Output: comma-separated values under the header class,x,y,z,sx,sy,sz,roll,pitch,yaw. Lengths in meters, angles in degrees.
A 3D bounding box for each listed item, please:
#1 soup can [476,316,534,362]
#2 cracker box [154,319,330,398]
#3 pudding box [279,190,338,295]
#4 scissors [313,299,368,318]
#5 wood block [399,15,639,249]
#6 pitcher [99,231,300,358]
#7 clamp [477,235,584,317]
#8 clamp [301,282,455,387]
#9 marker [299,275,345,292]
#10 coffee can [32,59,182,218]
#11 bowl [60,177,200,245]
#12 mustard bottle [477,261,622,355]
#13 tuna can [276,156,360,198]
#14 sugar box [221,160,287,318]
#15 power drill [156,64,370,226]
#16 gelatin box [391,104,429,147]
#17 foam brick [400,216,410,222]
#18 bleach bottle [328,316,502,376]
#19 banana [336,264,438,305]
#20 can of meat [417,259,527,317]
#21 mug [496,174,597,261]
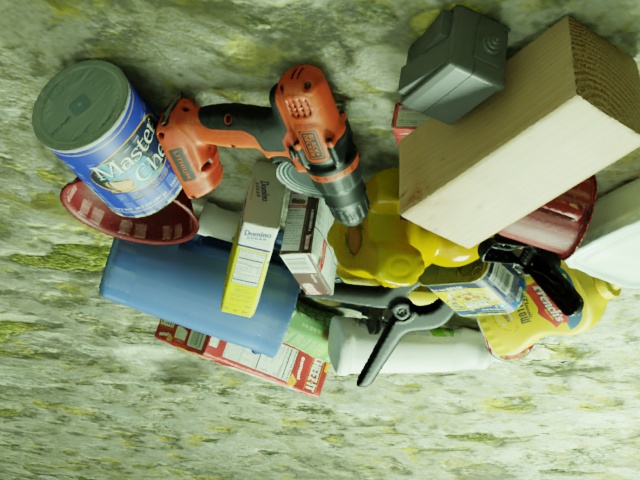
class,x,y,z,sx,sy,sz,roll,pitch,yaw
soup can,0.242,0.110,1.391,0.069,0.068,0.102,2,154,18
cracker box,-0.114,0.160,1.588,0.213,0.072,0.164,25,170,-32
pudding box,-0.008,0.002,1.225,0.039,0.090,0.113,1,154,15
scissors,0.051,0.099,1.502,0.096,0.016,0.201,0,154,24
wood block,0.169,-0.086,0.921,0.090,0.091,0.206,25,140,-29
pitcher,-0.147,0.046,1.351,0.242,0.149,0.145,17,170,-9
clamp,0.211,0.014,1.119,0.120,0.171,0.039,36,106,-12
clamp,0.091,0.077,1.330,0.210,0.036,0.164,-32,111,14
marker,0.001,0.055,1.423,0.121,0.020,0.020,-14,146,41
coffee can,-0.206,-0.099,1.067,0.103,0.103,0.140,0,154,21
bowl,-0.213,-0.053,1.226,0.162,0.055,0.162,8,156,4
mustard bottle,0.277,0.068,1.255,0.192,0.096,0.058,-23,175,38
tuna can,-0.002,-0.078,1.117,0.086,0.033,0.086,8,155,4
sugar box,-0.075,0.001,1.201,0.048,0.093,0.176,11,141,-4
power drill,-0.053,-0.084,1.050,0.188,0.057,0.184,-3,131,24
gelatin box,0.118,-0.100,1.029,0.089,0.030,0.073,2,155,16
foam brick,0.124,-0.047,1.067,0.078,0.053,0.051,-10,-167,-42
bleach bottle,0.141,0.150,1.473,0.250,0.068,0.102,4,-166,-9
banana,0.091,0.050,1.364,0.197,0.037,0.070,13,134,-11
can of meat,0.178,0.047,1.241,0.102,0.057,0.083,-7,144,44
mug,0.219,-0.034,1.051,0.081,0.093,0.117,17,-176,-4
